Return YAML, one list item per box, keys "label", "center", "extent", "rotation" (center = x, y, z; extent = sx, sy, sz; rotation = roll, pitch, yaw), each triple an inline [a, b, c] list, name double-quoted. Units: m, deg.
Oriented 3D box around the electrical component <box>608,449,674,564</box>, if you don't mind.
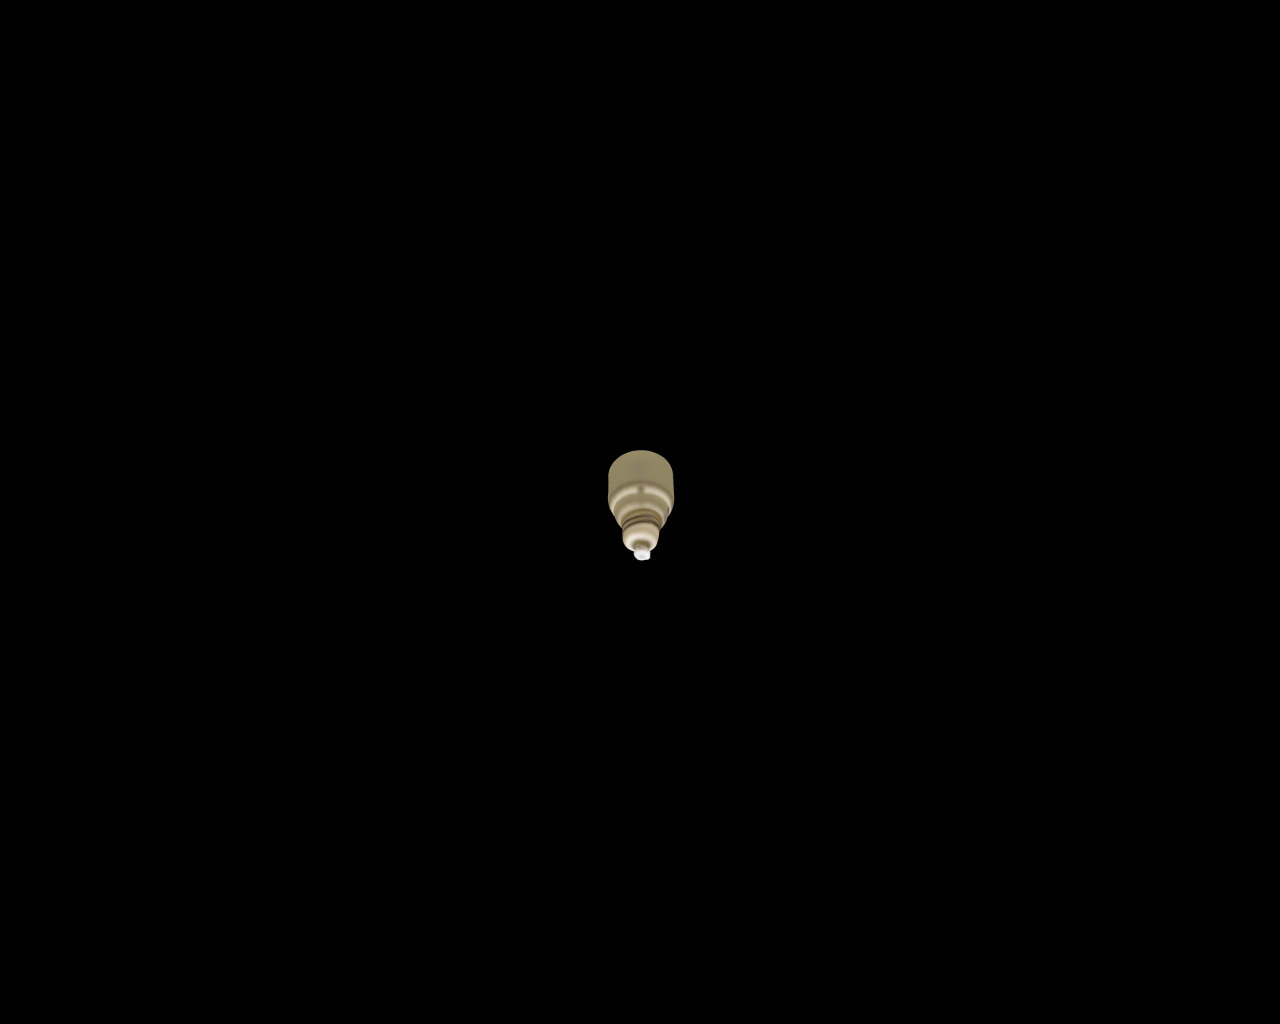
- label: "electrical component"
  center: [0.001, -0.003, 0.650]
  extent: [0.040, 0.078, 0.040]
  rotation: [0, -43, 0]
